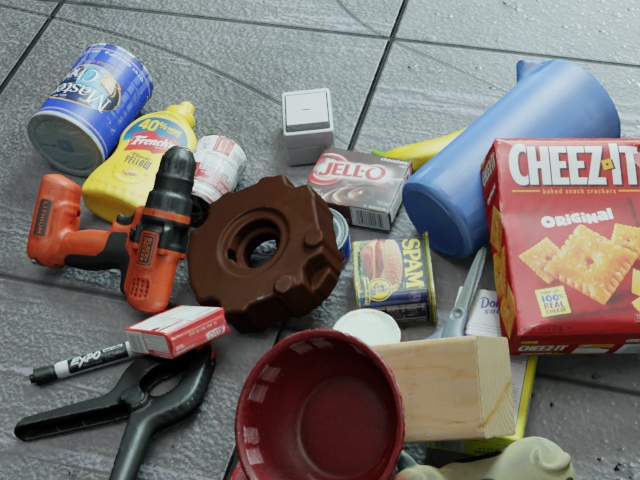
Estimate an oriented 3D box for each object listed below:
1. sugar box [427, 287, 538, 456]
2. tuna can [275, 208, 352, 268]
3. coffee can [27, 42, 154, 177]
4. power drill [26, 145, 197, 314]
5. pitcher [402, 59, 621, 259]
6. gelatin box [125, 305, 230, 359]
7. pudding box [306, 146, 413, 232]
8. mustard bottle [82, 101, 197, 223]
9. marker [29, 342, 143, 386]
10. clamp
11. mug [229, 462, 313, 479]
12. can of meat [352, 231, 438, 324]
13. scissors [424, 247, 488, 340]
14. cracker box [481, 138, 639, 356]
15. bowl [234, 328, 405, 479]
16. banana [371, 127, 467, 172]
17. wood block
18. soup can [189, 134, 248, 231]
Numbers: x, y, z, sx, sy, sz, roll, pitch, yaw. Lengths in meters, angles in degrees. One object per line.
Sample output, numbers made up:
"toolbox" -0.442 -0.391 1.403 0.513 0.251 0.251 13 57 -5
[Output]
"sugar box" 0.168 0.131 1.065 0.093 0.048 0.176 8 48 15
"tuna can" -0.008 0.001 1.204 0.086 0.034 0.086 -3 49 4
"coffee can" -0.285 -0.163 1.334 0.103 0.103 0.140 13 52 17
"power drill" -0.228 -0.024 1.181 0.188 0.057 0.184 11 85 28
"pitcher" 0.218 -0.080 1.198 0.242 0.145 0.149 -38 43 -20
"gelatin box" -0.148 0.094 1.103 0.073 0.030 0.089 -23 14 -36
"pudding box" 0.043 -0.060 1.249 0.114 0.039 0.090 13 52 17
"mustard bottle" -0.203 -0.101 1.300 0.096 0.058 0.191 18 53 13
"marker" -0.247 0.130 1.129 0.121 0.020 0.020 -16 49 -8
"clamp" -0.180 0.176 1.066 0.209 0.036 0.165 -33 45 -24
"mug" -0.043 0.252 0.958 0.093 0.081 0.117 9 51 14
"can of meat" 0.079 0.043 1.144 0.084 0.057 0.102 -6 48 5
"scissors" 0.120 0.087 1.076 0.096 0.016 0.201 -9 44 18
"cracker box" 0.256 0.004 1.062 0.164 0.072 0.213 0 67 -5
"bowl" 0.008 0.159 0.915 0.162 0.055 0.162 -7 75 27
"banana" 0.164 -0.121 1.290 0.197 0.037 0.070 -18 49 -9
"wood block" 0.064 0.141 0.977 0.206 0.090 0.090 -8 79 27
"soup can" -0.132 -0.067 1.256 0.068 0.068 0.102 10 51 15
